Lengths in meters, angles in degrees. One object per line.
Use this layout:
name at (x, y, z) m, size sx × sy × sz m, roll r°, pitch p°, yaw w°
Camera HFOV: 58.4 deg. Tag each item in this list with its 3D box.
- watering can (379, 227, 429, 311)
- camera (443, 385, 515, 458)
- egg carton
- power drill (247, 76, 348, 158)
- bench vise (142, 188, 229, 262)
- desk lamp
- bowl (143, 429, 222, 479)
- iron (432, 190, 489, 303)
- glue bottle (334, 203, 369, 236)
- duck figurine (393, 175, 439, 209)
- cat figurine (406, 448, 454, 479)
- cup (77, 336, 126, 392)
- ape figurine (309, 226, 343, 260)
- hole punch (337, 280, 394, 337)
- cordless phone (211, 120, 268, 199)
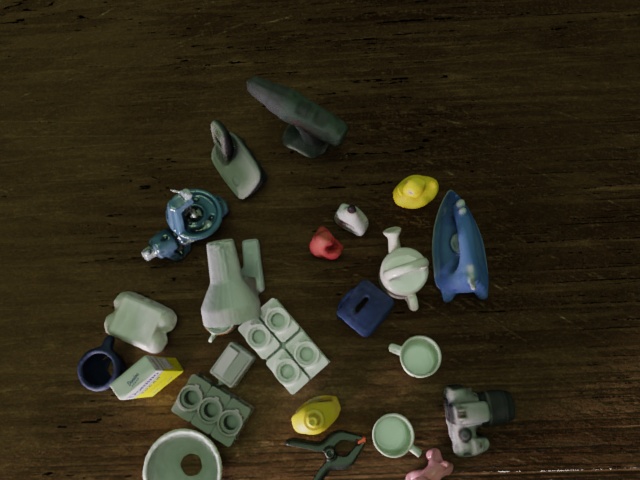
watering can at (0.172, 0.060, 1.203) m, size 0.101 × 0.194 × 0.173 m, roll -38°, pitch 80°, yaw -4°
camera at (0.334, 0.369, 1.186) m, size 0.136 × 0.101 × 0.143 m, roll -7°, pitch 79°, yaw 2°
egg carton at (-0.397, 0.181, 1.273) m, size 0.150 × 0.069 × 0.107 m, roll 21°, pitch 81°, yaw 6°
power drill at (-0.046, -0.262, 1.265) m, size 0.229 × 0.208 × 0.076 m, roll 26°, pitch 82°, yaw 7°
bench vise at (-0.294, -0.029, 1.229) m, size 0.121 × 0.220 × 0.207 m, roll 30°, pitch 83°, yaw 8°
desk lamp at (-0.185, 0.085, 1.206) m, size 0.118 × 0.213 × 0.203 m, roll -9°, pitch 79°, yaw 2°
bowl at (-0.281, 0.481, 1.209) m, size 0.167 × 0.075 × 0.167 m, roll 0°, pitch 80°, yaw 3°
iron at (0.304, 0.000, 1.234) m, size 0.118 × 0.141 × 0.258 m, roll -6°, pitch 79°, yaw 2°
glue bottle at (0.067, -0.052, 1.239) m, size 0.078 × 0.173 × 0.037 m, roll 25°, pitch 82°, yaw 7°
duck figurine at (0.218, -0.117, 1.288) m, size 0.104 × 0.086 × 0.077 m, roll -15°, pitch 79°, yaw 0°
cat figurine at (0.220, 0.495, 1.160) m, size 0.067 × 0.118 × 0.128 m, roll 40°, pitch 84°, yaw 9°
cup at (-0.460, 0.266, 1.247) m, size 0.091 × 0.095 × 0.118 m, roll 13°, pitch 80°, yaw 5°
ape figurine at (0.012, 0.005, 1.273) m, size 0.076 × 0.092 × 0.078 m, roll -12°, pitch 79°, yaw 1°
hole punch at (0.095, 0.149, 1.243) m, size 0.101 × 0.091 × 0.109 m, roll 39°, pitch 84°, yaw 9°
cordless phone at (-0.191, -0.181, 1.270) m, size 0.094 × 0.185 × 0.147 m, roll -38°, pitch 80°, yaw -4°
